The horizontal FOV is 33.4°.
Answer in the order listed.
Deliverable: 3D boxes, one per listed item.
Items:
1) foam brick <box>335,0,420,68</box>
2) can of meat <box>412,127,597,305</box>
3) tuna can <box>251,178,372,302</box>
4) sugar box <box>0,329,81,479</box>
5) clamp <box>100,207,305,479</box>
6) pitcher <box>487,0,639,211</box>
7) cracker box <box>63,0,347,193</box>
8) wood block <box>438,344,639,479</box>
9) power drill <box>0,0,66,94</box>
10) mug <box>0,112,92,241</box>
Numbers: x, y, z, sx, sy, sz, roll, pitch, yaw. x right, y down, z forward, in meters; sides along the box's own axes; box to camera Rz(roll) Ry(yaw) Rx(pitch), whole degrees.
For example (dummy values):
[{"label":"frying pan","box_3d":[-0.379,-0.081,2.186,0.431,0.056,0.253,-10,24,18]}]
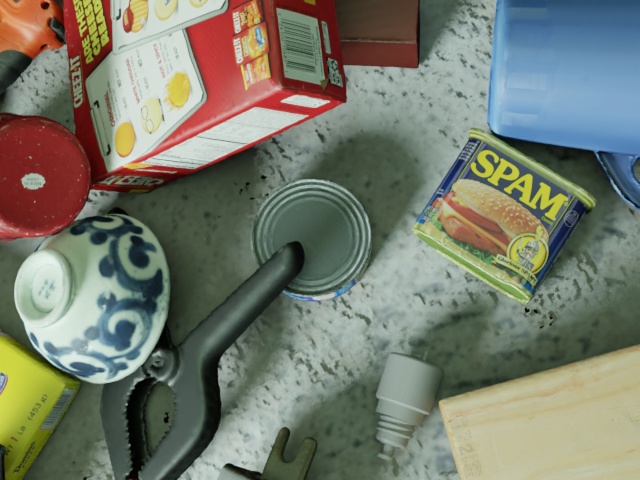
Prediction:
[{"label":"foam brick","box_3d":[0.036,-0.160,0.785,0.078,0.053,0.051,4,79,5]},{"label":"can of meat","box_3d":[0.126,-0.016,0.747,0.102,0.057,0.084,33,86,11]},{"label":"tuna can","box_3d":[-0.005,0.001,0.767,0.086,0.033,0.086,-1,79,5]},{"label":"sugar box","box_3d":[-0.270,0.095,0.769,0.176,0.048,0.093,31,83,9]},{"label":"clamp","box_3d":[-0.095,0.082,0.744,0.165,0.036,0.210,3,81,27]},{"label":"pitcher","box_3d":[0.238,-0.103,0.723,0.243,0.145,0.149,5,54,10]},{"label":"cracker box","box_3d":[-0.085,-0.139,0.730,0.214,0.071,0.164,-19,74,42]},{"label":"wood block","box_3d":[0.189,0.120,0.696,0.206,0.091,0.090,-16,79,2]},{"label":"power drill","box_3d":[-0.295,-0.142,0.813,0.184,0.057,0.187,42,88,9]},{"label":"mug","box_3d":[-0.212,-0.054,0.729,0.093,0.082,0.117,-35,110,-25]}]
